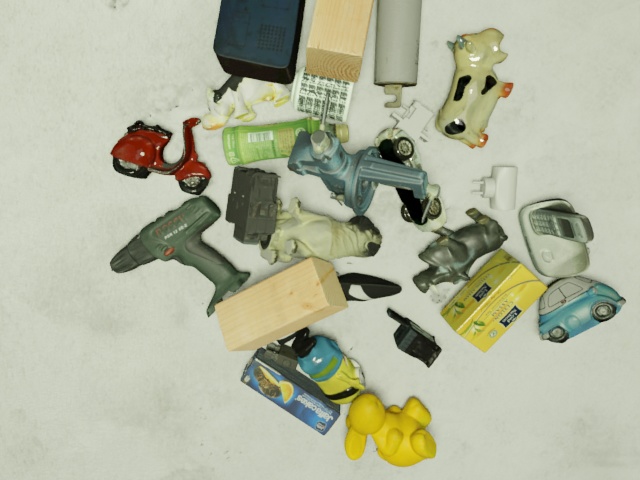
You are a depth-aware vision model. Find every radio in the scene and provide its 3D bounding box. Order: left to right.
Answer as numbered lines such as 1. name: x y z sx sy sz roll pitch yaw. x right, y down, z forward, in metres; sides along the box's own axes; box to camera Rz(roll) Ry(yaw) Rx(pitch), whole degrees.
1. radio: -0.095 -0.385 0.896 0.131 0.073 0.229 7 82 2

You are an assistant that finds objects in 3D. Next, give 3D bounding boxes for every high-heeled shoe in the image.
1. high-heeled shoe: 0.025 0.137 1.012 0.249 0.086 0.145 4 101 7

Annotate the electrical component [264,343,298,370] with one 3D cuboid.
1. electrical component: -0.061 0.226 1.038 0.094 0.063 0.021 22 100 -3

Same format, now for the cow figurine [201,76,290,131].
1. cow figurine: -0.143 -0.260 0.951 0.167 0.068 0.098 -22 93 2

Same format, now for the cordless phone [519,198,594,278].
1. cordless phone: 0.429 0.003 0.923 0.089 0.184 0.146 -21 99 1

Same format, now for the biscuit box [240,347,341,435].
1. biscuit box: -0.055 0.294 1.051 0.203 0.063 0.059 34 100 -4

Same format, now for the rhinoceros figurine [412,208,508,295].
1. rhinoceros figurine: 0.251 0.024 0.993 0.190 0.073 0.112 -35 110 4

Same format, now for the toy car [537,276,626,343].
1. toy car: 0.466 0.119 0.993 0.162 0.109 0.103 -32 75 18

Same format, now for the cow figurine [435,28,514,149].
1. cow figurine: 0.262 -0.269 0.933 0.127 0.085 0.194 21 101 -8

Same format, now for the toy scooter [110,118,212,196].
1. toy scooter: -0.279 -0.166 0.969 0.184 0.075 0.135 15 100 -5

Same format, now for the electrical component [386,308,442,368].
1. electrical component: 0.168 0.182 1.018 0.119 0.075 0.047 32 99 -8

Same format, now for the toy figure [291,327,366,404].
1. toy figure: 0.014 0.240 1.015 0.089 0.082 0.180 -32 123 23

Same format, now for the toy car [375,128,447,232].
1. toy car: 0.161 -0.107 0.964 0.056 0.073 0.201 -32 99 -29

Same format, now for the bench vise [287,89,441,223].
1. bench vise: 0.077 -0.113 0.884 0.241 0.223 0.129 15 66 20

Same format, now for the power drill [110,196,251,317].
1. power drill: -0.250 0.045 1.010 0.232 0.086 0.207 -42 89 5

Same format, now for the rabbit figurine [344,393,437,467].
1. rabbit figurine: 0.115 0.350 1.028 0.162 0.122 0.173 -31 123 31

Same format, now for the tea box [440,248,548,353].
1. tea box: 0.318 0.112 0.990 0.098 0.068 0.169 34 100 -28

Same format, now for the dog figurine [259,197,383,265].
1. dog figurine: -0.001 0.000 0.992 0.190 0.172 0.121 12 86 -32

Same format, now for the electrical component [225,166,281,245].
1. electrical component: -0.122 -0.061 0.958 0.058 0.115 0.134 4 99 -28

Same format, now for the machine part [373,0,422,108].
1. machine part: 0.134 -0.351 0.922 0.079 0.079 0.243 2 99 1
